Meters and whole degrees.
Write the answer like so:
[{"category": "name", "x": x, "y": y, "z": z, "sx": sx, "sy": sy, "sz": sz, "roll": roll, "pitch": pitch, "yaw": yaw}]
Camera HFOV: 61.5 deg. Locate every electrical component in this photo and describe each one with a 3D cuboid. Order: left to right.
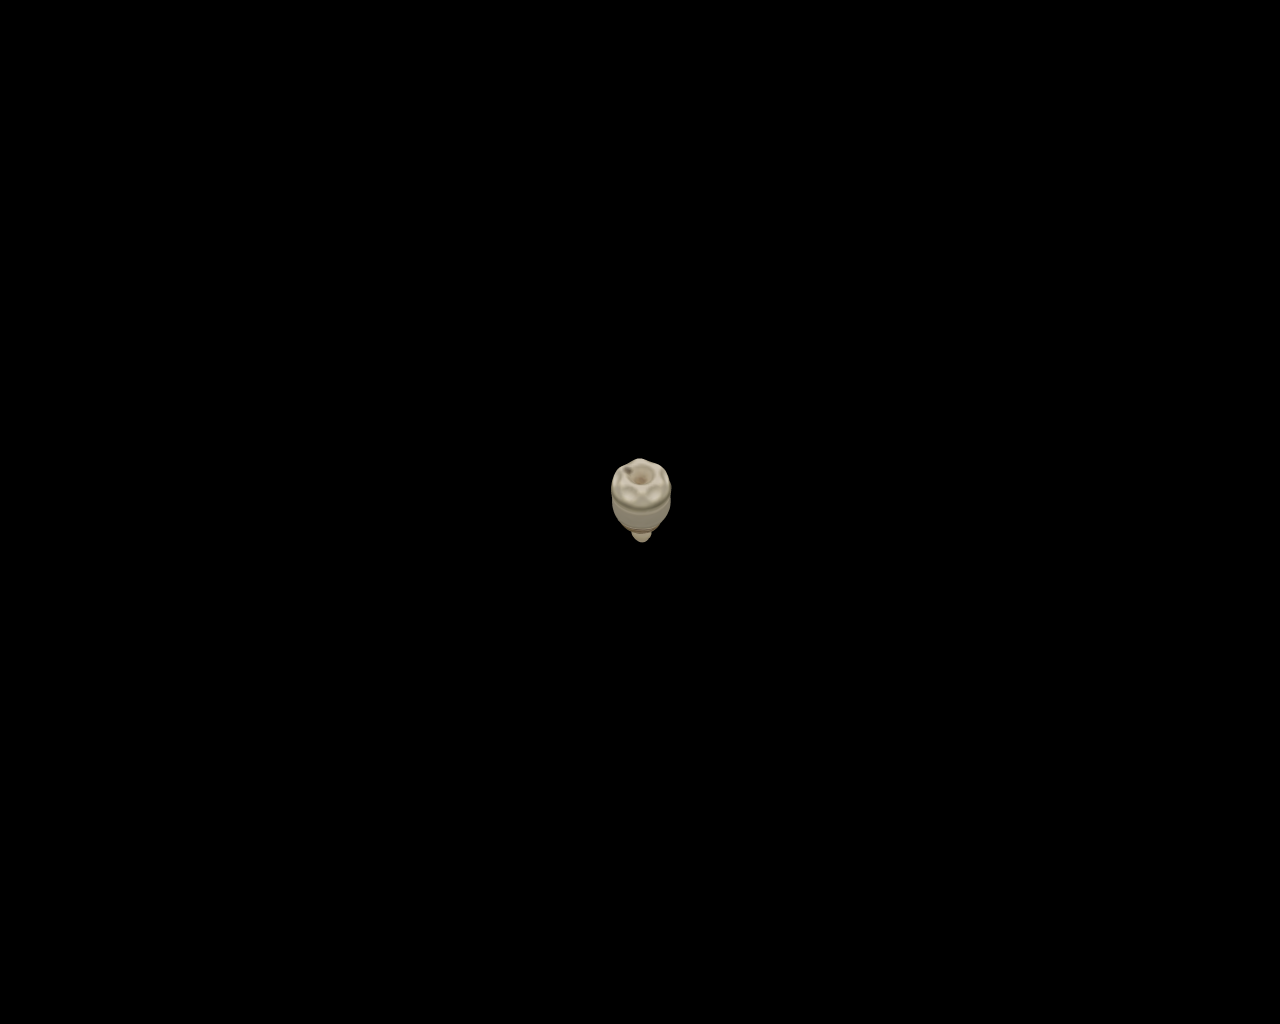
[{"category": "electrical component", "x": 0.001, "y": -0.003, "z": 0.650, "sx": 0.035, "sy": 0.035, "sz": 0.061, "roll": 0, "pitch": -40, "yaw": 0}]
